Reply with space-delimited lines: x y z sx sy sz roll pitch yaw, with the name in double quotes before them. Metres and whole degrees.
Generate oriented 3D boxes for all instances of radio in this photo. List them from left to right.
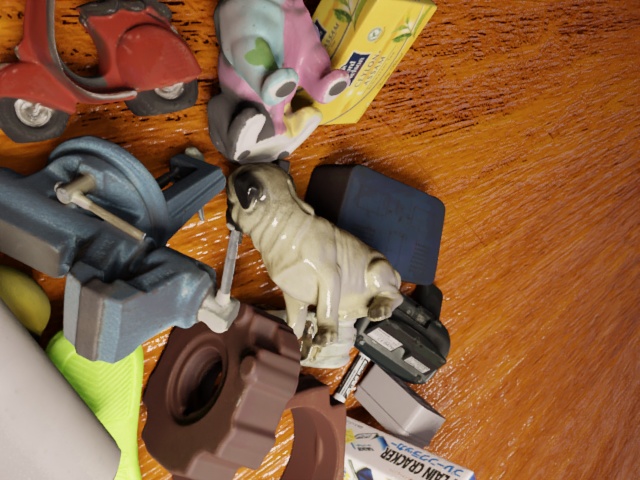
"radio" 0.077 -0.016 0.729 0.229 0.073 0.131 14 86 -46

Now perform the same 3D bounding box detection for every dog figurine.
"dog figurine" -0.073 -0.208 0.540 0.108 0.191 0.219 -15 72 -39
"dog figurine" 0.000 -0.002 0.569 0.172 0.121 0.190 -20 95 -47

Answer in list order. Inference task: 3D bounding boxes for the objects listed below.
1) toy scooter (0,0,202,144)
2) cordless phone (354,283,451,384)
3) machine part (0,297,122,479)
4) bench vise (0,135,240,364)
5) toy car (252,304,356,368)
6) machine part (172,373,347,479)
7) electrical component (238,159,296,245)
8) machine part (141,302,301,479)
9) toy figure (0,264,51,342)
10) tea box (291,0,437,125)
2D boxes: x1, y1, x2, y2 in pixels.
"toy scooter" -0.187 -0.163 0.445 0.184 0.075 0.135 -24 116 -36
"cordless phone" 0.130 0.105 0.801 0.146 0.088 0.184 36 41 -9
"machine part" -0.208 0.112 0.357 0.079 0.079 0.242 -43 130 -32
"bench vise" -0.142 -0.019 0.447 0.241 0.224 0.128 -56 158 -56
"toy car" -0.023 0.120 0.661 0.201 0.056 0.073 10 89 -44
"machine part" -0.066 0.263 0.621 0.201 0.087 0.200 -5 100 -45
"electrical component" -0.062 -0.043 0.611 0.078 0.045 0.102 4 91 -16
"machine part" -0.101 0.138 0.513 0.056 0.180 0.179 33 73 -39
"toy figure" -0.274 0.102 0.399 0.089 0.082 0.180 37 66 -53
"tea box" 0.035 -0.209 0.592 0.098 0.169 0.068 -16 65 -41
